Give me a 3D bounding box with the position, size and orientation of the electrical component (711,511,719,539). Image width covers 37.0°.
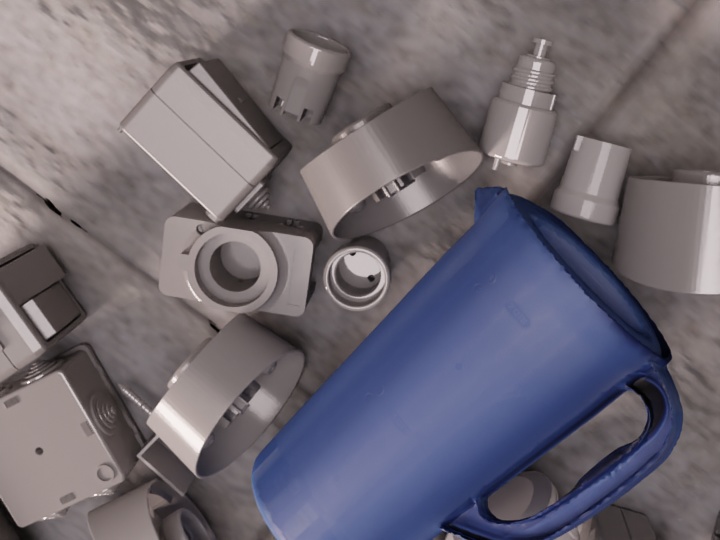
[{"bbox_3d":[0.248,0.206,0.680,0.050,0.055,0.089,11,104,3],"label":"electrical component"}]

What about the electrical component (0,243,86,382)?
[{"bbox_3d":[-0.216,0.027,0.659,0.061,0.096,0.061,-32,98,10],"label":"electrical component"}]

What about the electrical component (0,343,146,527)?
[{"bbox_3d":[-0.201,0.109,0.702,0.100,0.048,0.099,-26,100,11],"label":"electrical component"}]

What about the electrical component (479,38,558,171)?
[{"bbox_3d":[0.096,-0.096,0.629,0.040,0.040,0.078,14,105,2],"label":"electrical component"}]

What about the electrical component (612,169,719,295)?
[{"bbox_3d":[0.195,-0.024,0.608,0.099,0.099,0.064,4,98,4],"label":"electrical component"}]

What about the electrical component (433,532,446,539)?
[{"bbox_3d":[0.034,0.198,0.705,0.062,0.048,0.048,-22,101,17],"label":"electrical component"}]

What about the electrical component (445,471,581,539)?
[{"bbox_3d":[0.097,0.169,0.674,0.080,0.080,0.051,-34,104,12],"label":"electrical component"}]

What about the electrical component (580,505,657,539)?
[{"bbox_3d":[0.180,0.189,0.677,0.077,0.065,0.047,16,104,1],"label":"electrical component"}]

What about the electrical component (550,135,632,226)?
[{"bbox_3d":[0.138,-0.053,0.636,0.040,0.040,0.046,15,99,2],"label":"electrical component"}]

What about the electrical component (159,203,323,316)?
[{"bbox_3d":[-0.073,-0.006,0.658,0.089,0.055,0.050,9,104,3],"label":"electrical component"}]

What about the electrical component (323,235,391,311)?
[{"bbox_3d":[0.000,0.000,0.658,0.040,0.046,0.040,1,104,5],"label":"electrical component"}]

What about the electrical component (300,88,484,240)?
[{"bbox_3d":[0.017,-0.059,0.618,0.099,0.099,0.064,-32,93,12],"label":"electrical component"}]

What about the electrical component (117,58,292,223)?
[{"bbox_3d":[-0.083,-0.077,0.639,0.096,0.061,0.061,44,103,-6],"label":"electrical component"}]

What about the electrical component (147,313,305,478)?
[{"bbox_3d":[-0.081,0.076,0.660,0.064,0.099,0.099,40,104,1],"label":"electrical component"}]

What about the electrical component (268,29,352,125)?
[{"bbox_3d":[-0.031,-0.114,0.637,0.040,0.040,0.046,22,111,0],"label":"electrical component"}]

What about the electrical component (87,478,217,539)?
[{"bbox_3d":[-0.131,0.186,0.692,0.064,0.099,0.099,-33,99,6],"label":"electrical component"}]
